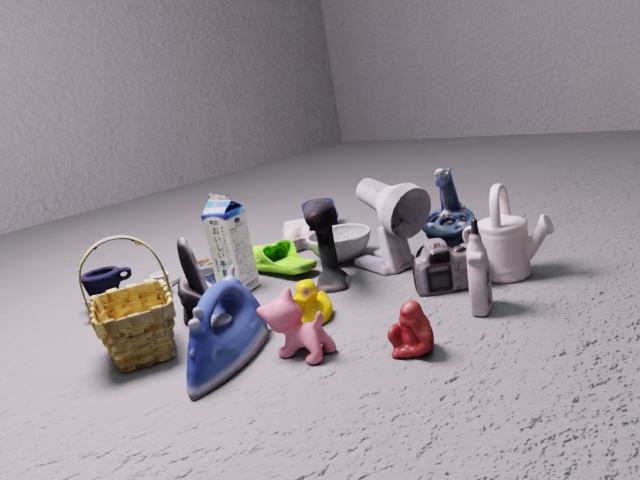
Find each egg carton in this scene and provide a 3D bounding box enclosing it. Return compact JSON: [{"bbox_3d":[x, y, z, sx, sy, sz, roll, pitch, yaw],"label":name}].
[{"bbox_3d":[-0.056,-0.017,1.640,0.107,0.069,0.150,-10,16,-2],"label":"egg carton"}]

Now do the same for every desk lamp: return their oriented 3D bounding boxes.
[{"bbox_3d":[0.155,-0.033,1.302,0.118,0.214,0.202,-19,18,-30],"label":"desk lamp"}]

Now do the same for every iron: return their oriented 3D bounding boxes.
[{"bbox_3d":[-0.180,0.148,1.002,0.118,0.141,0.258,-6,16,14],"label":"iron"}]

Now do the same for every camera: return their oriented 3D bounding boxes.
[{"bbox_3d":[0.256,0.041,1.191,0.143,0.101,0.137,-9,16,1],"label":"camera"}]

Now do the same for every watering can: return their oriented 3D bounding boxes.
[{"bbox_3d":[0.376,-0.020,1.157,0.172,0.194,0.101,-6,16,12],"label":"watering can"}]

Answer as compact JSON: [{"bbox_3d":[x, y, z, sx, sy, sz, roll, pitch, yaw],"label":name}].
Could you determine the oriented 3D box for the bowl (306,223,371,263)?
[{"bbox_3d":[0.052,0.015,1.452,0.167,0.075,0.167,-9,16,3],"label":"bowl"}]

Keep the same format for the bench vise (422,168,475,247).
[{"bbox_3d":[0.292,-0.069,1.335,0.121,0.220,0.207,-7,16,9],"label":"bench vise"}]

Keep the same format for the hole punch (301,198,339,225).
[{"bbox_3d":[0.003,-0.078,1.778,0.109,0.091,0.101,-12,16,-7],"label":"hole punch"}]

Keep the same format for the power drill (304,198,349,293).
[{"bbox_3d":[0.012,0.005,1.266,0.075,0.208,0.229,-8,16,5],"label":"power drill"}]

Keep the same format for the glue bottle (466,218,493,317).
[{"bbox_3d":[0.283,0.045,1.026,0.037,0.173,0.078,-4,17,21],"label":"glue bottle"}]

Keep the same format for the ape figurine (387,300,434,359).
[{"bbox_3d":[0.148,0.140,0.922,0.076,0.092,0.077,-19,18,-29],"label":"ape figurine"}]

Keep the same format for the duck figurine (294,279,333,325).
[{"bbox_3d":[-0.020,0.117,1.116,0.077,0.086,0.105,1,19,34],"label":"duck figurine"}]

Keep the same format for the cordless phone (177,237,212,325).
[{"bbox_3d":[-0.268,0.074,1.236,0.094,0.185,0.147,-14,16,-13],"label":"cordless phone"}]

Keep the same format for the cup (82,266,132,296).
[{"bbox_3d":[-0.512,0.117,1.396,0.118,0.095,0.091,-14,16,-15],"label":"cup"}]

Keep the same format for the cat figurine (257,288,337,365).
[{"bbox_3d":[-0.043,0.142,0.985,0.127,0.118,0.067,2,20,36],"label":"cat figurine"}]
